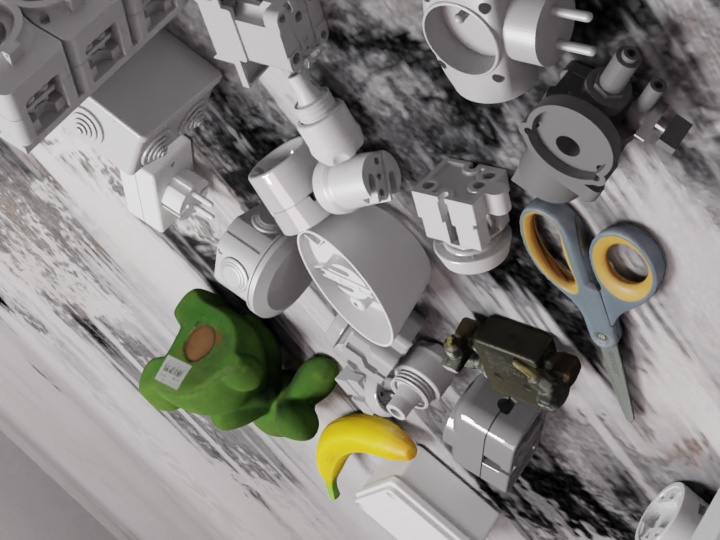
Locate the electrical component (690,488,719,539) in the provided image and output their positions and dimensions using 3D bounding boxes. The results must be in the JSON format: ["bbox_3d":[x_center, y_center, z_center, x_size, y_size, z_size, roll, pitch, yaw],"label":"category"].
[{"bbox_3d":[0.262,0.188,0.664,0.109,0.108,0.056,37,157,6],"label":"electrical component"}]

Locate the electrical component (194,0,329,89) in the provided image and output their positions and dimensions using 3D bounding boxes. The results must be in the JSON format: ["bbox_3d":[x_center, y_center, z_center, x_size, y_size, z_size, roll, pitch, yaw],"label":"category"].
[{"bbox_3d":[-0.055,-0.146,0.622,0.064,0.042,0.081,22,150,29],"label":"electrical component"}]

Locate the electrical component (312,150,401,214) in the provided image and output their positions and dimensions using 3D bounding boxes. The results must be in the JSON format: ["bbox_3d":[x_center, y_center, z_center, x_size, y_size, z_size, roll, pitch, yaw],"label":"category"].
[{"bbox_3d":[-0.002,-0.058,0.696,0.046,0.040,0.040,-5,130,48],"label":"electrical component"}]

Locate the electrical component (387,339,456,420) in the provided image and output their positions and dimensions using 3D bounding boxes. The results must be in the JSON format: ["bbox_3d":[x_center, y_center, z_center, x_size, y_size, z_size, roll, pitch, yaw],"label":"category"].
[{"bbox_3d":[0.045,0.088,0.840,0.043,0.062,0.043,30,153,18],"label":"electrical component"}]

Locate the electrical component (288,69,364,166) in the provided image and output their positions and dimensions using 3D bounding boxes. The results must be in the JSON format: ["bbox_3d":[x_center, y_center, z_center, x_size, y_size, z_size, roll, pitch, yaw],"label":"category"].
[{"bbox_3d":[-0.025,-0.097,0.670,0.035,0.035,0.061,5,136,49],"label":"electrical component"}]

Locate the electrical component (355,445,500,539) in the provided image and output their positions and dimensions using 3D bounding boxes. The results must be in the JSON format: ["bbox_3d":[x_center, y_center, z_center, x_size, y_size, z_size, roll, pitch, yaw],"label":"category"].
[{"bbox_3d":[0.064,0.232,1.051,0.109,0.056,0.109,41,154,-3],"label":"electrical component"}]

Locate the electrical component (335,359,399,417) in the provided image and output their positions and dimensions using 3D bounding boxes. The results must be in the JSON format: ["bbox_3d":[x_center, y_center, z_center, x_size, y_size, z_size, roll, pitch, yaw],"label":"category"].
[{"bbox_3d":[0.016,0.098,0.914,0.066,0.048,0.055,51,159,-23],"label":"electrical component"}]

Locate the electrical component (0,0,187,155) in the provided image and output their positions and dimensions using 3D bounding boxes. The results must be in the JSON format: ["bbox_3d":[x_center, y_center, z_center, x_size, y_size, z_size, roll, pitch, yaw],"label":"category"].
[{"bbox_3d":[-0.190,-0.158,0.655,0.089,0.150,0.061,31,154,16],"label":"electrical component"}]

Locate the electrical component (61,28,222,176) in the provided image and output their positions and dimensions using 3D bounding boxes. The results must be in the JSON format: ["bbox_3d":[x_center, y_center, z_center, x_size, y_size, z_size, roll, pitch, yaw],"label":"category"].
[{"bbox_3d":[-0.158,-0.123,0.730,0.100,0.099,0.048,38,141,4],"label":"electrical component"}]

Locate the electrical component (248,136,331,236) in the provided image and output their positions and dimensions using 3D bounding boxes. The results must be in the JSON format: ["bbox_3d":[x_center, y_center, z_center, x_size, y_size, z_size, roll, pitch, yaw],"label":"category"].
[{"bbox_3d":[-0.043,-0.059,0.732,0.055,0.055,0.047,-5,127,55],"label":"electrical component"}]

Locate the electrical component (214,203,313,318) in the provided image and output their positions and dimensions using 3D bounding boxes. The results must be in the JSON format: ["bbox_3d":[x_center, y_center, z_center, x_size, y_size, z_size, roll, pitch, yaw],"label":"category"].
[{"bbox_3d":[-0.068,-0.008,0.817,0.051,0.080,0.080,34,154,24],"label":"electrical component"}]

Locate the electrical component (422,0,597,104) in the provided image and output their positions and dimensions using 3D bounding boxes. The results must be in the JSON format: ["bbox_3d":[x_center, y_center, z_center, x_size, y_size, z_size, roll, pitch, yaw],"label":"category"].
[{"bbox_3d":[0.073,-0.116,0.499,0.079,0.044,0.077,21,149,33],"label":"electrical component"}]

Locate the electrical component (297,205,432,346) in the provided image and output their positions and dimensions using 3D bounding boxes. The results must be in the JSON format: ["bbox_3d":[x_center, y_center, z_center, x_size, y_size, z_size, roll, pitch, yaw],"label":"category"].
[{"bbox_3d":[0.000,0.000,0.757,0.099,0.064,0.099,31,153,18],"label":"electrical component"}]

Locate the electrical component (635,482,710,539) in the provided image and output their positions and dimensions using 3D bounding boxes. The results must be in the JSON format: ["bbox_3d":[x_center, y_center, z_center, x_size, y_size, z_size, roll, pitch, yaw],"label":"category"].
[{"bbox_3d":[0.232,0.187,0.764,0.047,0.055,0.055,36,154,0],"label":"electrical component"}]

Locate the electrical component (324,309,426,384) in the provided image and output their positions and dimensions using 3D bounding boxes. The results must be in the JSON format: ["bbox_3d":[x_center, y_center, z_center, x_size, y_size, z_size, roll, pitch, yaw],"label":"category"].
[{"bbox_3d":[0.010,0.046,0.827,0.057,0.058,0.078,35,154,3],"label":"electrical component"}]

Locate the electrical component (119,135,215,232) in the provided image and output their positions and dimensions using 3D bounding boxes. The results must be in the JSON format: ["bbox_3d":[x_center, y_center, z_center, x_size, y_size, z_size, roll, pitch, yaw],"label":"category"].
[{"bbox_3d":[-0.147,-0.066,0.864,0.076,0.047,0.083,33,153,13],"label":"electrical component"}]

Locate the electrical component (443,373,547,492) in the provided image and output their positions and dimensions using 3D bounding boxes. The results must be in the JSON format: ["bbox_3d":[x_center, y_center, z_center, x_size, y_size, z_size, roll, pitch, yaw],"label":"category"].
[{"bbox_3d":[0.103,0.122,0.827,0.059,0.053,0.095,29,152,20],"label":"electrical component"}]

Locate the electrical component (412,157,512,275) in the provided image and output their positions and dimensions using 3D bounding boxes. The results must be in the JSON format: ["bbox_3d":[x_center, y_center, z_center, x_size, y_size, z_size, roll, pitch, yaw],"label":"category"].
[{"bbox_3d":[0.064,-0.031,0.646,0.066,0.048,0.055,17,139,38],"label":"electrical component"}]
